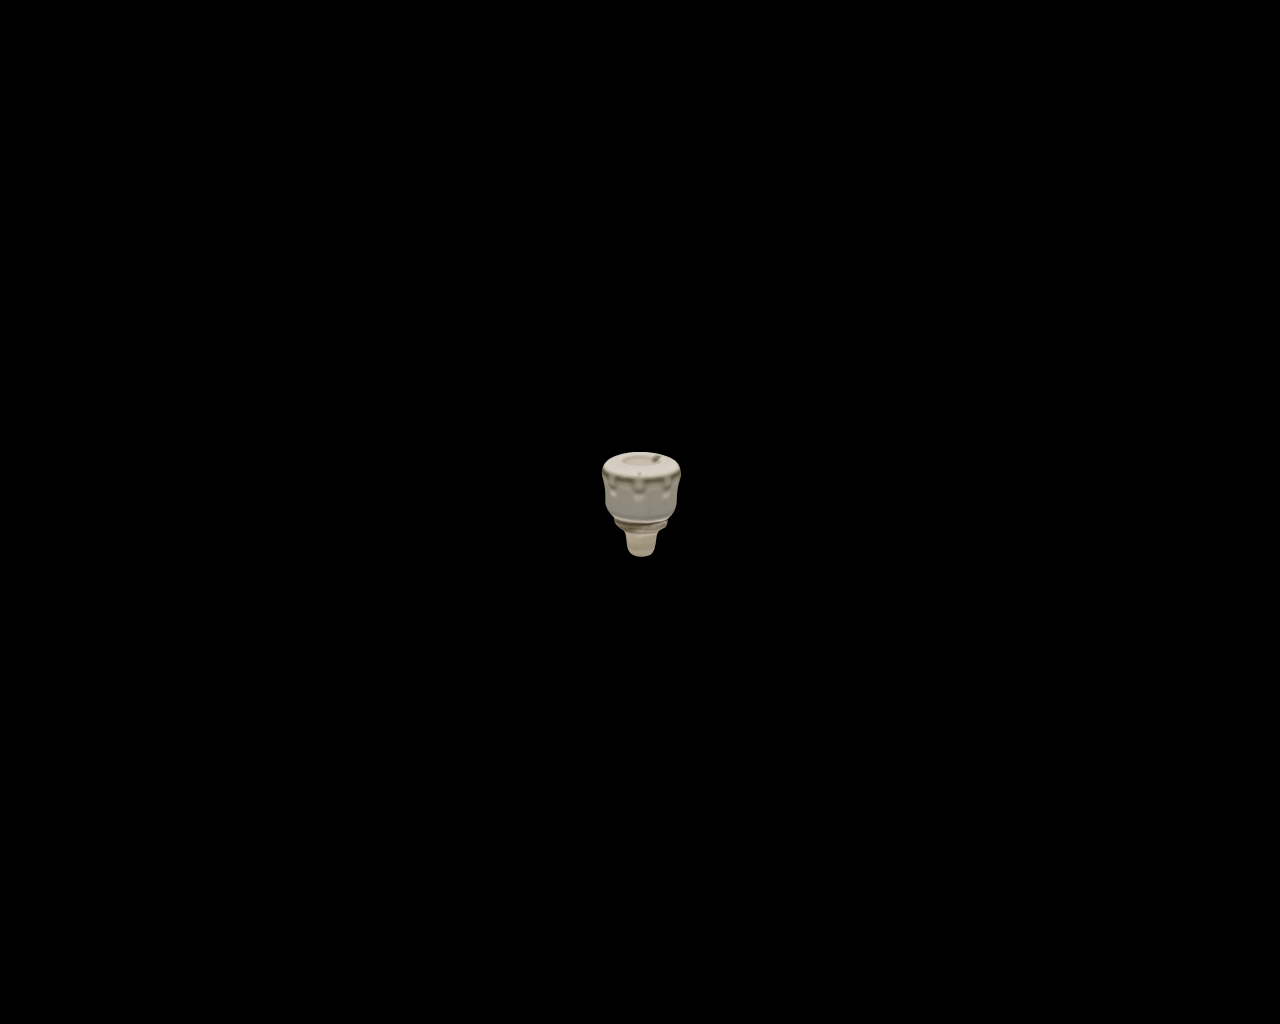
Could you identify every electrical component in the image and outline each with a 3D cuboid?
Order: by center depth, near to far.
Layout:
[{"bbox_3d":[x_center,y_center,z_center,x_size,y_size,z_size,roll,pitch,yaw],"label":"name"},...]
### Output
[{"bbox_3d":[0.001,-0.003,0.650,0.048,0.062,0.048,0,18,0],"label":"electrical component"}]
